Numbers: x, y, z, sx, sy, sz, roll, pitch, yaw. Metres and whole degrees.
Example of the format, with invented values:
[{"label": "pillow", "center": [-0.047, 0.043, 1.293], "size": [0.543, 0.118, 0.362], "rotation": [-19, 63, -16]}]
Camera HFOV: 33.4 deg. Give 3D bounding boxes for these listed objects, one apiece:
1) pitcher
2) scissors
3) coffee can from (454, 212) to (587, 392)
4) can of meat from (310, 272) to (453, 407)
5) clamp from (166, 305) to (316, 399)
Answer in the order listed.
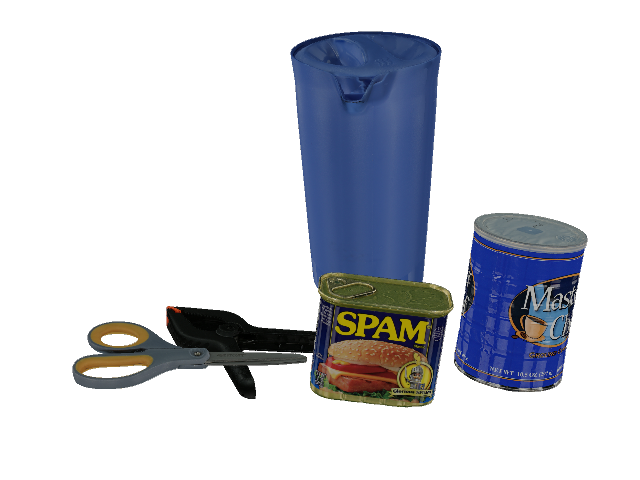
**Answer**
[{"label": "pitcher", "center": [0.046, -0.071, 1.002], "size": [0.149, 0.243, 0.145], "rotation": [-19, 31, -31]}, {"label": "scissors", "center": [-0.122, 0.095, 0.955], "size": [0.201, 0.016, 0.096], "rotation": [-7, 32, -18]}, {"label": "coffee can", "center": [0.184, 0.055, 0.991], "size": [0.103, 0.140, 0.103], "rotation": [5, 17, -2]}, {"label": "can of meat", "center": [0.044, 0.077, 0.816], "size": [0.102, 0.084, 0.057], "rotation": [7, 19, -1]}, {"label": "clamp", "center": [-0.109, 0.123, 1.263], "size": [0.210, 0.036, 0.164], "rotation": [15, 23, 26]}]
